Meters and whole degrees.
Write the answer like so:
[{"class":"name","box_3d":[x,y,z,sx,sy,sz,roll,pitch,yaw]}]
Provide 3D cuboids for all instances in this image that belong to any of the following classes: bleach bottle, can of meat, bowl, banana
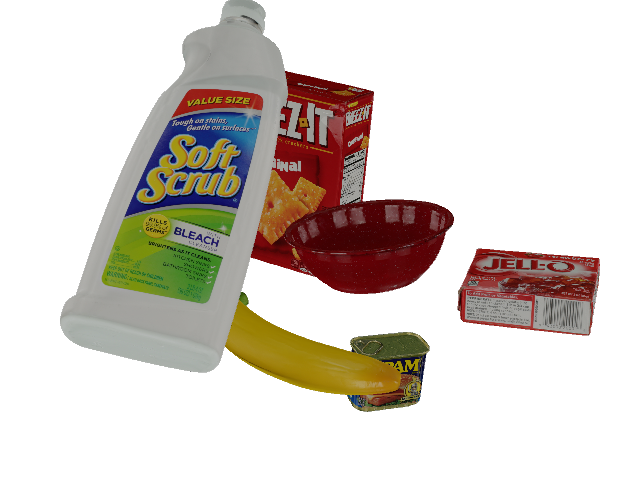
[{"class":"bleach bottle","box_3d":[-0.083,-0.048,0.687,0.102,0.250,0.068,14,-23,-4]},{"class":"can of meat","box_3d":[0.087,0.173,1.404,0.102,0.084,0.057,-4,25,-20]},{"class":"bowl","box_3d":[0.048,0.009,1.014,0.162,0.055,0.162,-7,17,2]},{"class":"banana","box_3d":[-0.028,0.080,0.839,0.069,0.037,0.198,-26,35,-35]}]

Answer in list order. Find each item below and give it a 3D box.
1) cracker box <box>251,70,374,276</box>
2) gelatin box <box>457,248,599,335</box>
[{"class":"cracker box","box_3d":[-0.035,-0.077,1.214,0.164,0.214,0.072,17,25,26]},{"class":"gelatin box","box_3d":[0.145,0.033,0.739,0.089,0.030,0.073,5,23,17]}]
